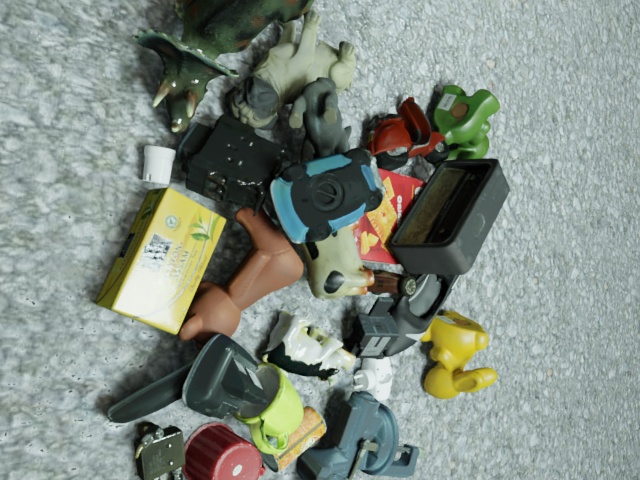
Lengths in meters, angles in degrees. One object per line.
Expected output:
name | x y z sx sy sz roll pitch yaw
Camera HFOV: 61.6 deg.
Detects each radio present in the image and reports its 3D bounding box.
radio | 0.232 -0.044 0.941 0.073 0.131 0.229 52 58 -32

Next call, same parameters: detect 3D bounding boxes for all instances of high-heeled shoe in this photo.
high-heeled shoe | 0.202 0.106 0.999 0.086 0.145 0.249 36 53 -2

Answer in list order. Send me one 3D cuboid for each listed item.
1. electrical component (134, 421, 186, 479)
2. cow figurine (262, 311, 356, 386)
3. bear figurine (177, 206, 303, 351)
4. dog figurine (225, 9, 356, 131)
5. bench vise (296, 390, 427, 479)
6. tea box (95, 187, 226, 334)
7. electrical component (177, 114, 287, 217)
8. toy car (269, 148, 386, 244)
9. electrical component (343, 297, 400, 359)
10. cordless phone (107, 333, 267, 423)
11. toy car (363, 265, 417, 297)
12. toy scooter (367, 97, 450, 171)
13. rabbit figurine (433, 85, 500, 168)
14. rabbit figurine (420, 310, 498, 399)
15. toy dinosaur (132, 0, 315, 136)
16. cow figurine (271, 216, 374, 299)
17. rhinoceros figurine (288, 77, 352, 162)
electrical component | -0.216 0.294 0.721 0.078 0.045 0.102 -1 92 -38
cow figurine | -0.014 0.191 0.874 0.167 0.068 0.098 38 73 -30
bear figurine | -0.125 0.060 0.766 0.196 0.132 0.120 -36 154 -2
dog figurine | -0.040 -0.230 0.833 0.172 0.121 0.190 32 83 -27
bench vise | 0.088 0.380 0.931 0.240 0.129 0.223 21 77 -31
tea box | -0.207 0.026 0.708 0.098 0.068 0.169 30 73 -36
electrical component | -0.124 -0.108 0.739 0.134 0.058 0.115 22 48 -5
toy car | 0.003 -0.065 0.750 0.162 0.103 0.109 -26 101 -16
electrical component | 0.097 0.155 0.932 0.075 0.048 0.119 8 130 -27
cordless phone | -0.176 0.210 0.726 0.184 0.089 0.146 -25 154 -2
toy car | 0.080 0.071 0.937 0.202 0.089 0.053 9 86 -38
toy scooter | 0.154 -0.201 0.999 0.184 0.075 0.135 -13 82 -30
rabbit figurine | 0.308 -0.210 1.107 0.170 0.121 0.159 38 71 -50
rabbit figurine | 0.271 0.244 1.079 0.122 0.163 0.173 4 107 -52
toy dinosaur | -0.076 -0.301 0.668 0.405 0.192 0.131 -35 120 15
cow figurine | -0.002 -0.003 0.830 0.127 0.085 0.195 -10 73 -15
rhinoceros figurine | 0.009 -0.151 0.817 0.190 0.073 0.112 70 19 -44
